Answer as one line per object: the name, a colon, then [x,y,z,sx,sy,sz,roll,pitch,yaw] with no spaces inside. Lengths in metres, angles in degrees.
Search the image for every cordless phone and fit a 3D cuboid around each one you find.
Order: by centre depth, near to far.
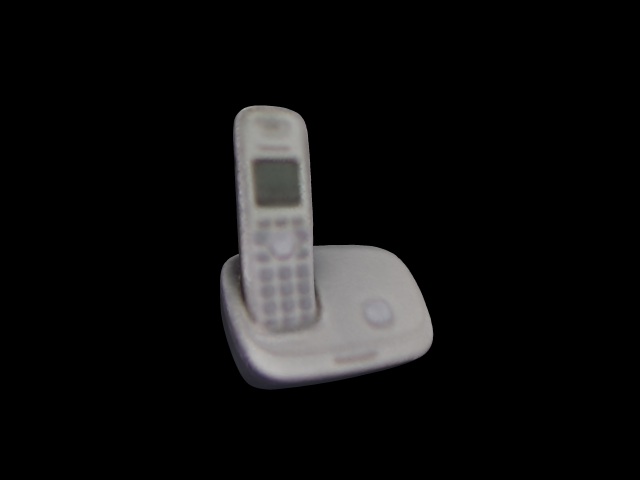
cordless phone: [0.004,0.001,0.400,0.148,0.185,0.094,-4,8,-27]
